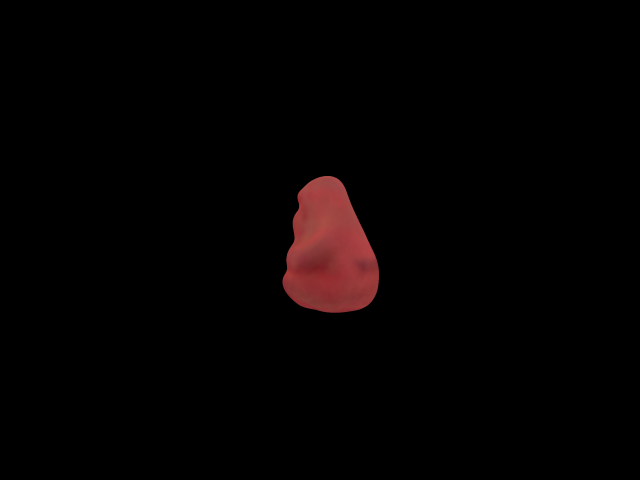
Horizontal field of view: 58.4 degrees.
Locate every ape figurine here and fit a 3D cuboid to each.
[{"bbox_3d":[0.004,0.001,0.400,0.075,0.092,0.078,5,9,36],"label":"ape figurine"}]
